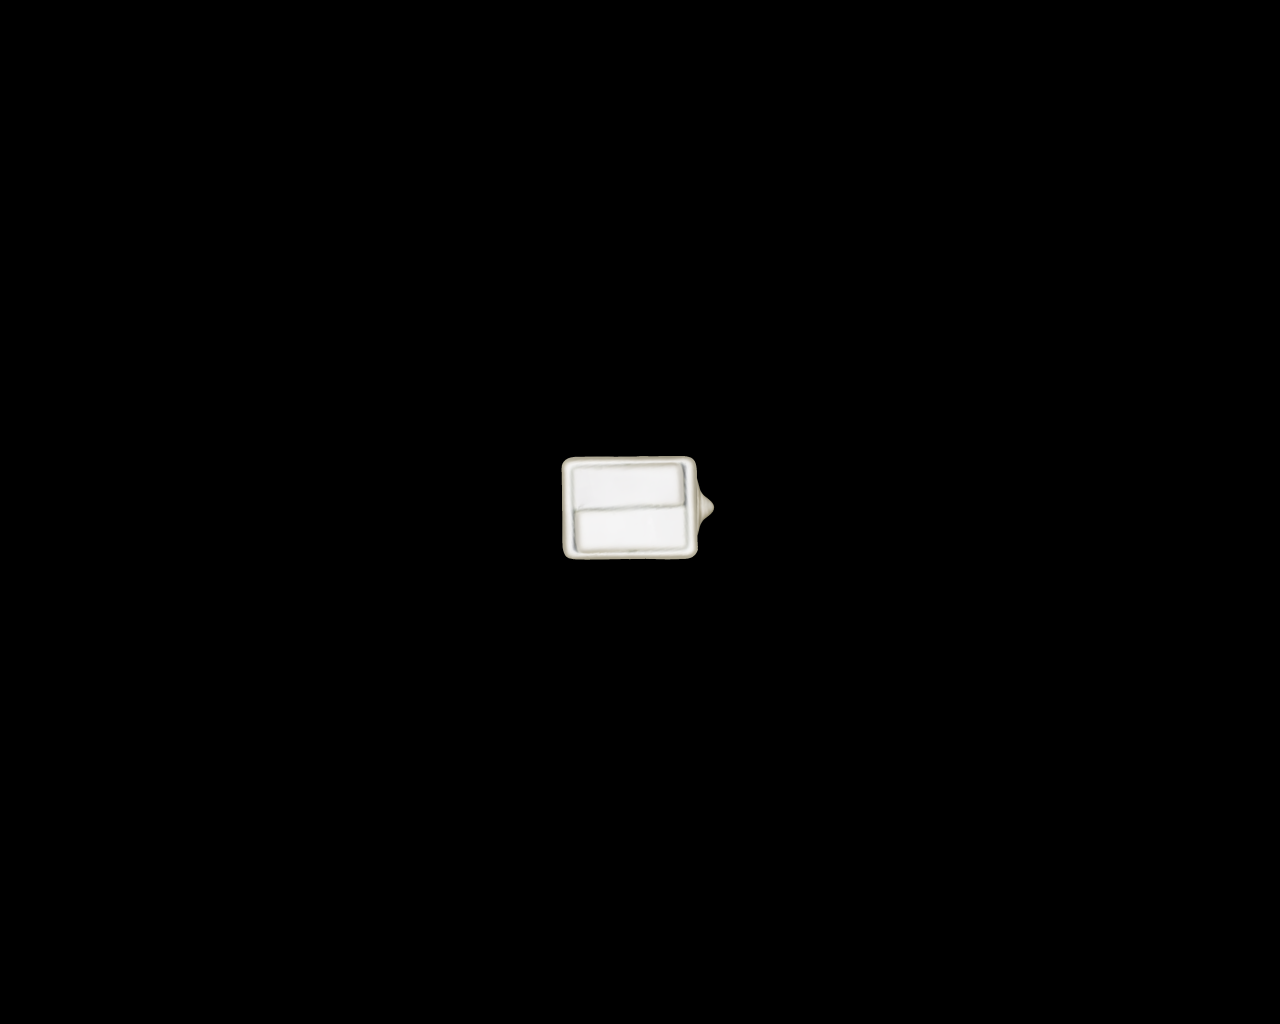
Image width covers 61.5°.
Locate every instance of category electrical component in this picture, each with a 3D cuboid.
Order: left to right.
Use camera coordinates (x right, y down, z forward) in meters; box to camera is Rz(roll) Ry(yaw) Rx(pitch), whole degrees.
[{"bbox_3d":[0.001,-0.003,0.650,0.096,0.061,0.061,0,0,0],"label":"electrical component"}]
